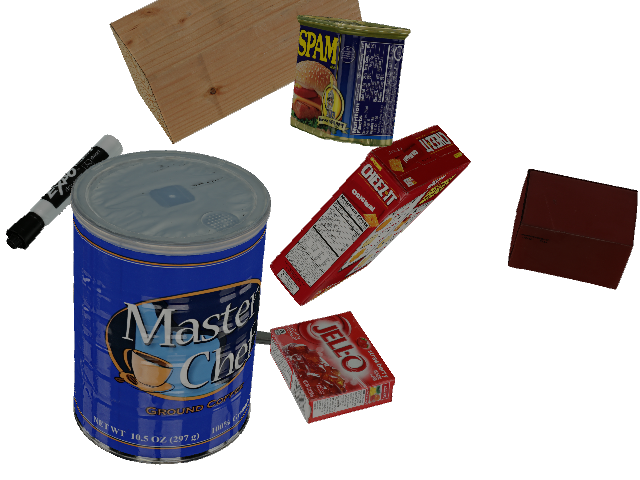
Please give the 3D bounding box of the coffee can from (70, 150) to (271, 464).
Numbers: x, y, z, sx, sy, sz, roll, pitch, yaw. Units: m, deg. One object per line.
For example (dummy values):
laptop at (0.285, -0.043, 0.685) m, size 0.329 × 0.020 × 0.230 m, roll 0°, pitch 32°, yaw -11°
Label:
coffee can at (-0.084, 0.035, 0.585) m, size 0.102 × 0.140 × 0.103 m, roll 5°, pitch 30°, yaw -3°

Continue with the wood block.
wood block at (-0.073, -0.189, 0.980) m, size 0.206 × 0.090 × 0.091 m, roll -29°, pitch -37°, yaw -10°

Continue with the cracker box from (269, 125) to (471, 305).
cracker box at (0.056, -0.032, 1.257) m, size 0.214 × 0.072 × 0.163 m, roll -48°, pitch -12°, yaw 35°

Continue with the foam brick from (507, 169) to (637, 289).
foam brick at (0.175, -0.008, 0.739) m, size 0.078 × 0.051 × 0.053 m, roll 13°, pitch -36°, yaw 7°

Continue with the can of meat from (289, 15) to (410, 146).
can of meat at (0.018, -0.118, 0.783) m, size 0.057 × 0.084 × 0.102 m, roll -1°, pitch 15°, yaw -25°

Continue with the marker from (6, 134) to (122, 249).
marker at (-0.191, -0.036, 0.798) m, size 0.020 × 0.020 × 0.121 m, roll 0°, pitch 41°, yaw 41°

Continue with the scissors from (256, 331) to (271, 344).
scissors at (-0.118, 0.073, 1.010) m, size 0.201 × 0.016 × 0.096 m, roll -1°, pitch 33°, yaw -8°

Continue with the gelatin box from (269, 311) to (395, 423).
gelatin box at (0.008, 0.098, 0.851) m, size 0.073 × 0.030 × 0.089 m, roll -11°, pitch 39°, yaw -19°
